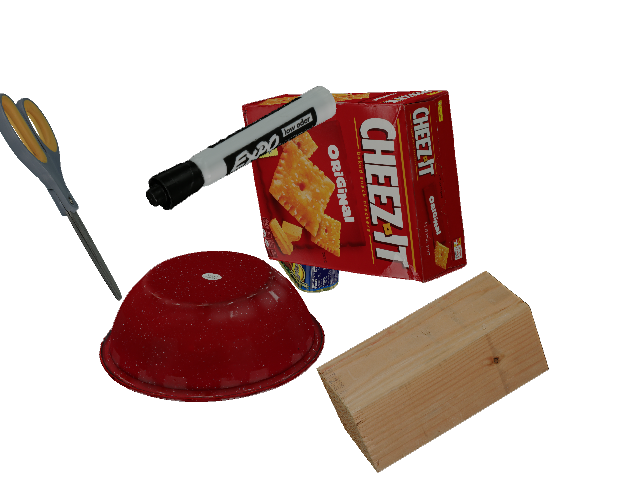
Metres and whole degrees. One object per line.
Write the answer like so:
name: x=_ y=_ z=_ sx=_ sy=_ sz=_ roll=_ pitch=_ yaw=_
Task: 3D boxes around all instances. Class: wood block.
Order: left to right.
wood block: x=0.114 y=0.131 z=1.084 sx=0.206 sy=0.091 sz=0.090 roll=-29 pitch=31 yaw=-10

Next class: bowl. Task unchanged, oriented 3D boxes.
bowl: x=-0.077 y=0.050 z=0.758 sx=0.162 sy=0.055 sz=0.162 roll=-1 pitch=23 yaw=0

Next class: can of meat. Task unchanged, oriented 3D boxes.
can of meat: x=-0.016 y=-0.001 z=1.216 sx=0.057 sy=0.084 sz=0.102 roll=-13 pitch=39 yaw=-21

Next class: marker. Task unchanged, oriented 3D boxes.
marker: x=-0.040 y=-0.049 z=0.557 sx=0.120 sy=0.020 sz=0.020 roll=-33 pitch=18 yaw=-31

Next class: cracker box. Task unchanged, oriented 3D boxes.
cracker box: x=0.027 y=-0.055 z=1.009 sx=0.071 sy=0.164 sz=0.214 roll=-21 pitch=19 yaw=-40

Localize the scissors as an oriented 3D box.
scissors: x=-0.226 y=-0.046 z=0.944 sx=0.016 sy=0.201 sz=0.096 roll=-26 pitch=23 yaw=9
